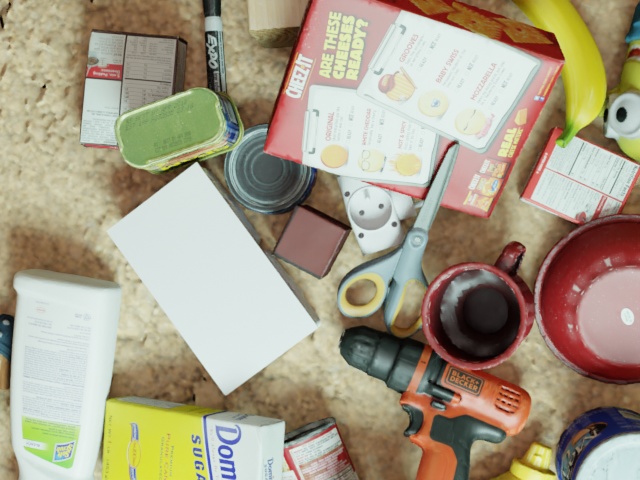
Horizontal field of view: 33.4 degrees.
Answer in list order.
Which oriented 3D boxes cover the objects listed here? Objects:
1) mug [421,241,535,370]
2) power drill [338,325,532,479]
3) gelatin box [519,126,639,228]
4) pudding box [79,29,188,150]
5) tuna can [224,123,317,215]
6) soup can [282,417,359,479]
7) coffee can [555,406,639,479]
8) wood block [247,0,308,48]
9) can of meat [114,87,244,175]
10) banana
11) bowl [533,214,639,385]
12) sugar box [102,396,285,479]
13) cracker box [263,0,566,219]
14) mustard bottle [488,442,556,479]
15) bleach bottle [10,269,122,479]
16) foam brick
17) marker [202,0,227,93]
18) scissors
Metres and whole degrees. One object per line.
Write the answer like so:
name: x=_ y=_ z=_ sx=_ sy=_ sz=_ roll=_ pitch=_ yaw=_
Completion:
mug: x=0.150 y=0.054 z=0.949 sx=0.093 sy=0.081 sz=0.117 roll=27 pitch=100 yaw=19
power drill: x=0.078 y=0.181 z=0.946 sx=0.184 sy=0.057 sz=0.187 roll=21 pitch=67 yaw=7
gelatin box: x=0.237 y=-0.052 z=0.973 sx=0.089 sy=0.030 sz=0.073 roll=25 pitch=92 yaw=4
pudding box: x=-0.177 y=-0.140 z=1.016 sx=0.090 sy=0.039 sz=0.113 roll=6 pitch=93 yaw=4
tuna can: x=-0.047 y=-0.067 z=1.004 sx=0.086 sy=0.033 sz=0.086 roll=0 pitch=90 yaw=7
soup can: x=0.002 y=0.224 z=0.982 sx=0.068 sy=0.068 sz=0.102 roll=-23 pitch=88 yaw=6
coffee can: x=0.261 y=0.204 z=0.916 sx=0.103 sy=0.140 sz=0.103 roll=0 pitch=90 yaw=6
wood block: x=-0.022 y=-0.287 z=0.972 sx=0.091 sy=0.090 sz=0.206 roll=-4 pitch=89 yaw=6
can of meat: x=-0.125 y=-0.098 z=0.951 sx=0.102 sy=0.084 sz=0.057 roll=-19 pitch=90 yaw=5
banana: x=0.210 y=-0.184 z=0.963 sx=0.069 sy=0.037 sz=0.198 roll=-18 pitch=79 yaw=-22
bowl: x=0.270 y=0.060 z=0.940 sx=0.162 sy=0.055 sz=0.162 roll=2 pitch=103 yaw=10
sugar box: x=-0.119 y=0.200 z=0.977 sx=0.176 sy=0.048 sz=0.093 roll=3 pitch=91 yaw=31
cracker box: x=0.077 y=-0.128 z=0.919 sx=0.213 sy=0.072 sz=0.164 roll=16 pitch=122 yaw=-8
mustard bottle: x=0.169 y=0.275 z=0.968 sx=0.096 sy=0.058 sz=0.191 roll=20 pitch=92 yaw=12
bleach bottle: x=-0.255 y=0.159 z=1.015 sx=0.102 sy=0.068 sz=0.251 roll=10 pitch=94 yaw=7
foam brick: x=-0.006 y=0.001 z=0.978 sx=0.051 sy=0.078 sz=0.053 roll=27 pitch=95 yaw=4
marker: x=-0.100 y=-0.180 z=1.017 sx=0.020 sy=0.020 sz=0.121 roll=-4 pitch=90 yaw=6
scissors: x=0.066 y=0.003 z=0.951 sx=0.096 sy=0.016 sz=0.202 roll=3 pitch=120 yaw=0
